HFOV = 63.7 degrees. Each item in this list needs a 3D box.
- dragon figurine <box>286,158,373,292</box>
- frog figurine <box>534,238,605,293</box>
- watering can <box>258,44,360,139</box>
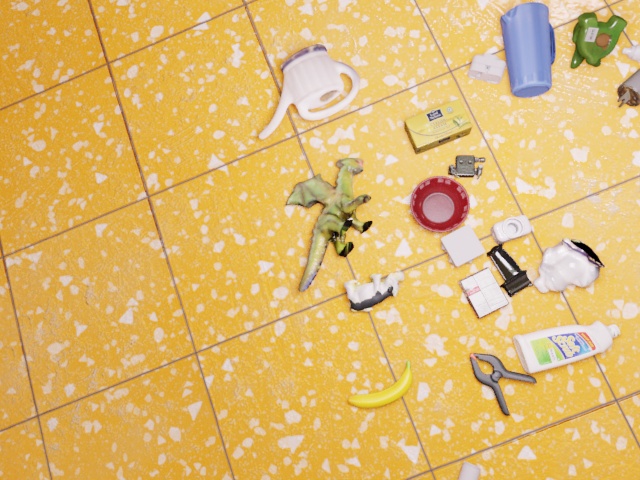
[{"bbox_3d":[0.004,-0.074,1.476,0.246,0.120,0.412,38,83,31],"label":"dragon figurine"},{"bbox_3d":[0.644,0.079,1.351,0.138,0.125,0.156,33,121,5],"label":"frog figurine"},{"bbox_3d":[-0.056,-0.451,1.548,0.347,0.103,0.227,-23,75,2],"label":"watering can"}]
